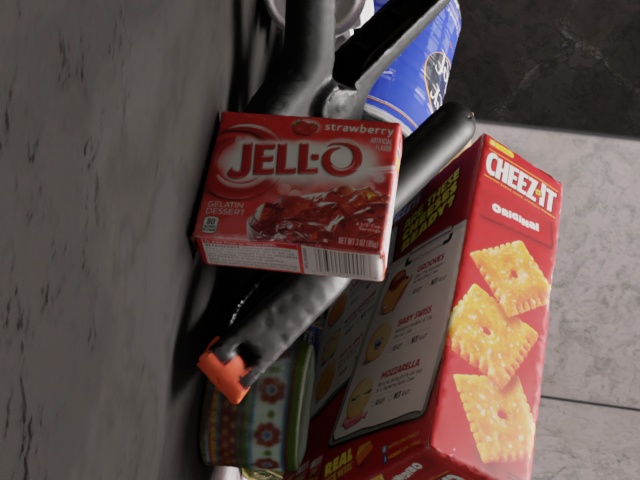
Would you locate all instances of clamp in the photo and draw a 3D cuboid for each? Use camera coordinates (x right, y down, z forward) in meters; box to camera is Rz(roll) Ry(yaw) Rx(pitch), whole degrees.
[{"bbox_3d":[0.008,-0.083,0.565,0.039,0.120,0.172,46,-55,38],"label":"clamp"},{"bbox_3d":[0.001,0.006,0.561,0.165,0.036,0.209,-37,-170,32],"label":"clamp"}]

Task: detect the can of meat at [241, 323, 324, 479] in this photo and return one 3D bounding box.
[{"bbox_3d":[-0.022,0.112,0.728,0.102,0.057,0.084,89,8,-57],"label":"can of meat"}]

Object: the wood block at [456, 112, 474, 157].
[{"bbox_3d":[0.101,-0.022,1.086,0.090,0.090,0.206,-61,155,-63],"label":"wood block"}]

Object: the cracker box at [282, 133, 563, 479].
[{"bbox_3d":[0.060,0.068,0.629,0.164,0.072,0.213,-42,-156,48],"label":"cracker box"}]

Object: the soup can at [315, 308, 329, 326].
[{"bbox_3d":[0.008,0.019,0.783,0.068,0.068,0.102,90,16,-50],"label":"soup can"}]

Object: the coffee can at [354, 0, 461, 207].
[{"bbox_3d":[0.030,-0.100,0.690,0.103,0.103,0.140,89,14,-54],"label":"coffee can"}]

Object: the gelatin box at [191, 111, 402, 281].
[{"bbox_3d":[-0.009,-0.022,0.501,0.030,0.089,0.073,82,15,-58],"label":"gelatin box"}]
